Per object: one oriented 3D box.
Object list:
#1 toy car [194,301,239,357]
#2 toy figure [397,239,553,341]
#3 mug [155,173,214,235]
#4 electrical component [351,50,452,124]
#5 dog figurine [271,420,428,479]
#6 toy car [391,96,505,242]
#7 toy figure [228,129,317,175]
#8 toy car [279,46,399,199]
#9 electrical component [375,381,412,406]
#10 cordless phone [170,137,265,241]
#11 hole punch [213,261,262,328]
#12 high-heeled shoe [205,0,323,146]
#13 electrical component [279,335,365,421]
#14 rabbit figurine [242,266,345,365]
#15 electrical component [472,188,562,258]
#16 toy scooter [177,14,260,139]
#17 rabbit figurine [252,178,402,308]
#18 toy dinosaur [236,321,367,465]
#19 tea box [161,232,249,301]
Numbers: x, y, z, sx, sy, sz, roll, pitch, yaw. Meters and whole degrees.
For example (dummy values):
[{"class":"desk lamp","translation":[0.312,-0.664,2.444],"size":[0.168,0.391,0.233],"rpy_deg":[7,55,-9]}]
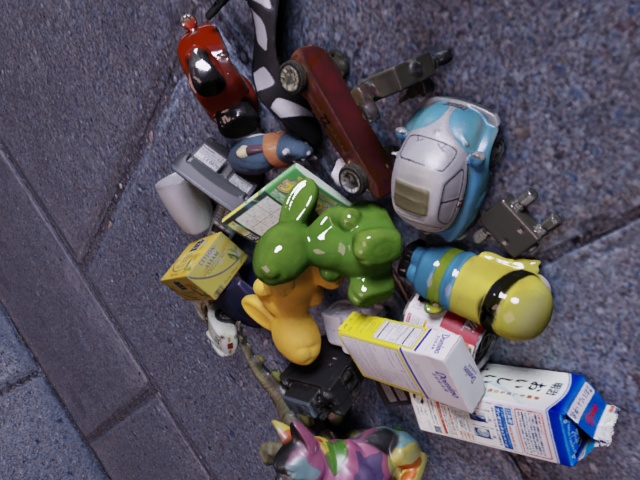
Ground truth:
[{"class":"toy car","translation":[-0.201,0.136,1.015],"size":[0.202,0.056,0.073],"rpy_deg":[47,143,47]},{"class":"toy figure","translation":[0.171,0.056,0.610],"size":[0.180,0.089,0.082],"rpy_deg":[23,132,32]},{"class":"mug","translation":[-0.240,-0.064,0.956],"size":[0.110,0.081,0.107],"rpy_deg":[3,122,44]},{"class":"electrical component","translation":[0.084,-0.162,0.569],"size":[0.078,0.102,0.045],"rpy_deg":[-1,117,55]},{"class":"dog figurine","translation":[0.033,0.316,0.790],"size":[0.219,0.191,0.108],"rpy_deg":[45,151,-12]},{"class":"toy car","translation":[0.121,-0.067,0.580],"size":[0.109,0.103,0.161],"rpy_deg":[29,128,32]},{"class":"toy figure","translation":[-0.069,-0.125,0.761],"size":[0.155,0.064,0.057],"rpy_deg":[-5,112,44]},{"class":"toy car","translation":[0.026,-0.138,0.643],"size":[0.053,0.089,0.202],"rpy_deg":[-28,93,48]},{"class":"electrical component","translation":[0.123,0.214,0.781],"size":[0.075,0.048,0.119],"rpy_deg":[-22,95,49]},{"class":"cordless phone","translation":[-0.178,-0.063,0.882],"size":[0.146,0.089,0.184],"rpy_deg":[35,145,-1]},{"class":"hole punch","translation":[-0.113,0.102,0.920],"size":[0.142,0.092,0.115],"rpy_deg":[-26,97,46]},{"class":"high-heeled shoe","translation":[-0.035,-0.251,0.673],"size":[0.145,0.086,0.248],"rpy_deg":[-35,104,21]},{"class":"electrical component","translation":[0.008,0.210,0.822],"size":[0.115,0.134,0.058],"rpy_deg":[-4,121,45]},{"class":"rabbit figurine","translation":[-0.048,0.094,0.777],"size":[0.162,0.122,0.173],"rpy_deg":[-1,101,51]},{"class":"electrical component","translation":[0.210,-0.013,0.583],"size":[0.063,0.021,0.094],"rpy_deg":[51,137,9]},{"class":"toy scooter","translation":[-0.144,-0.227,0.733],"size":[0.135,0.075,0.183],"rpy_deg":[65,-176,18]},{"class":"rabbit figurine","translation":[-0.001,-0.002,0.662],"size":[0.121,0.170,0.159],"rpy_deg":[95,165,-53]},{"class":"toy dinosaur","translation":[-0.012,0.346,0.952],"size":[0.471,0.105,0.198],"rpy_deg":[45,130,2]},{"class":"tea box","translation":[-0.205,0.050,0.937],"size":[0.068,0.098,0.170],"rpy_deg":[42,154,-18]}]
